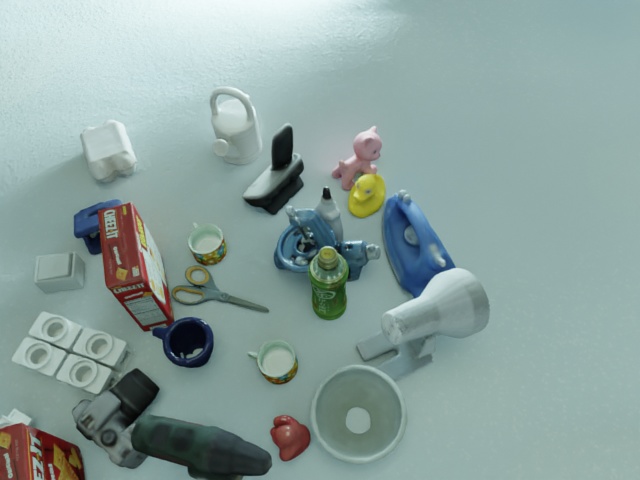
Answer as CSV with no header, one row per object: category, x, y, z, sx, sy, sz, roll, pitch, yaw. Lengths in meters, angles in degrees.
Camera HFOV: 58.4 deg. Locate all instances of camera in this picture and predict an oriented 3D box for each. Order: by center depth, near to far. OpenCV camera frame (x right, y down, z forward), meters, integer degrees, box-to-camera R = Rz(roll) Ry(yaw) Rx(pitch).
camera,-0.342,0.302,1.005,0.143,0.101,0.137,34,67,18

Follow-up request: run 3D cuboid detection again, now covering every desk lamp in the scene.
desk lamp,0.178,0.156,1.010,0.203,0.214,0.117,-24,63,-12

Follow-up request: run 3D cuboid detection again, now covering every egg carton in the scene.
egg carton,-0.483,-0.203,1.306,0.107,0.069,0.150,-23,63,-11

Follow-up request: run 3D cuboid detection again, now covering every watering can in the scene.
watering can,-0.187,-0.254,1.256,0.101,0.194,0.173,-7,61,-2

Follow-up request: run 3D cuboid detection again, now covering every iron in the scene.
iron,0.189,-0.015,1.145,0.119,0.141,0.258,-18,62,-8

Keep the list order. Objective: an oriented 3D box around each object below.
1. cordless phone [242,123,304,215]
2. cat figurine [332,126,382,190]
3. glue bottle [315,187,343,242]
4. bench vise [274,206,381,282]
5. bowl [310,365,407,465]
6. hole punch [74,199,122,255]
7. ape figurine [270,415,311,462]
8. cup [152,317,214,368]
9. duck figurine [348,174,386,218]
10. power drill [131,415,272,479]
cordless phone,-0.102,-0.154,1.204,0.094,0.185,0.148,30,66,17
cat figurine,0.087,-0.187,1.257,0.128,0.118,0.067,-36,66,-17
glue bottle,0.015,-0.054,1.153,0.037,0.173,0.078,-34,65,-16
bench vise,0.008,-0.006,1.100,0.207,0.220,0.121,-11,61,-4
bowl,0.067,0.311,1.006,0.167,0.075,0.167,0,61,1
hole punch,-0.461,-0.038,1.201,0.109,0.091,0.101,-22,63,-10
ape figurine,-0.055,0.338,0.984,0.076,0.092,0.078,5,61,5
cup,-0.248,0.198,1.064,0.117,0.095,0.092,14,62,9
duck figurine,0.102,-0.109,1.231,0.077,0.086,0.105,30,66,17
power drill,-0.176,0.342,0.917,0.229,0.208,0.075,11,62,8
